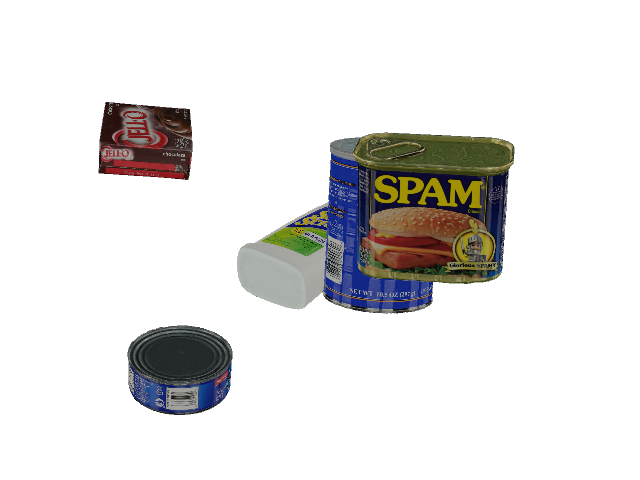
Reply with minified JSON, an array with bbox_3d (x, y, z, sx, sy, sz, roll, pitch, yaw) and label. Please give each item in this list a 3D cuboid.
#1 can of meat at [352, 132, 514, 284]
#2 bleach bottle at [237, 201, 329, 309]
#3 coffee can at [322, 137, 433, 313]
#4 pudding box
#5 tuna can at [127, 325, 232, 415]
[{"bbox_3d":[0.073,-0.021,0.699,0.102,0.084,0.057,4,25,10],"label":"can of meat"},{"bbox_3d":[0.013,-0.008,1.307,0.103,0.068,0.250,19,37,29],"label":"bleach bottle"},{"bbox_3d":[0.056,-0.016,0.967,0.103,0.140,0.103,3,14,-1],"label":"coffee can"},{"bbox_3d":[-0.177,-0.102,1.081,0.090,0.039,0.113,4,25,-11],"label":"pudding box"},{"bbox_3d":[-0.116,0.106,0.880,0.086,0.034,0.086,4,27,-2],"label":"tuna can"}]
